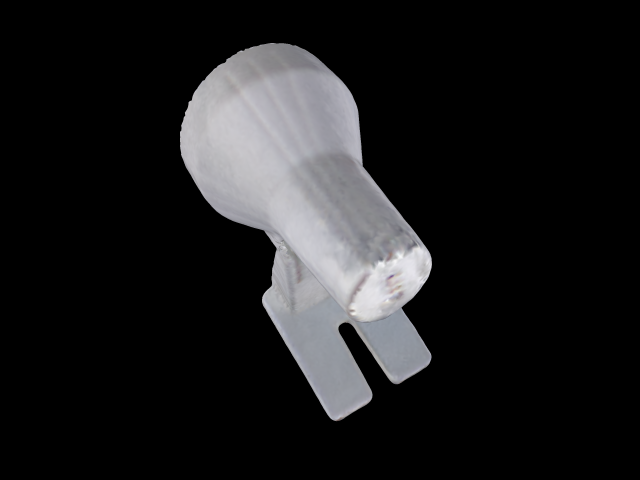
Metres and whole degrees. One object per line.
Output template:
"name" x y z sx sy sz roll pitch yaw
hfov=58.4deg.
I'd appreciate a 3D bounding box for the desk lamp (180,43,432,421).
"desk lamp" 0.004 0.001 0.400 0.118 0.213 0.203 -30 70 -11
